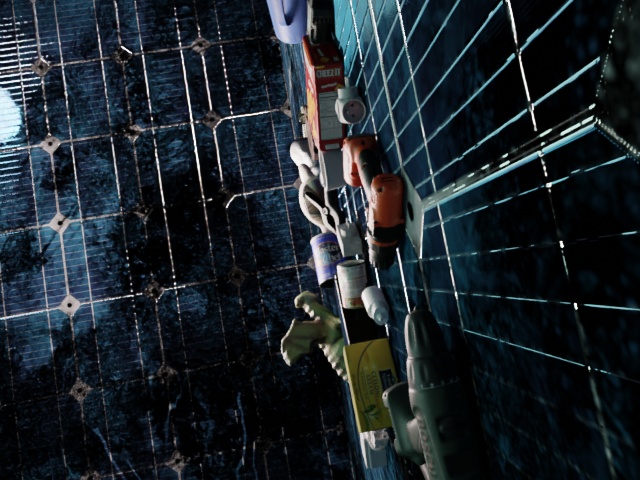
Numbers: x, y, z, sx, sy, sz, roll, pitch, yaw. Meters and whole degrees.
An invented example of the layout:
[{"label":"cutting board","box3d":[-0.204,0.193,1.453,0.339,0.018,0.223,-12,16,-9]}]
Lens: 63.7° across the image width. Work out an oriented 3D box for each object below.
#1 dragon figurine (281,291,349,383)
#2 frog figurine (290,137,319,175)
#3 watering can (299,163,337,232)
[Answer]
[{"label":"dragon figurine","box3d":[0.016,0.297,1.402,0.119,0.243,0.420,92,170,-47]},{"label":"frog figurine","box3d":[-0.042,-0.266,1.741,0.137,0.123,0.159,-178,90,-66]},{"label":"watering can","box3d":[0.005,-0.082,1.637,0.224,0.104,0.347,-166,56,-82]}]
